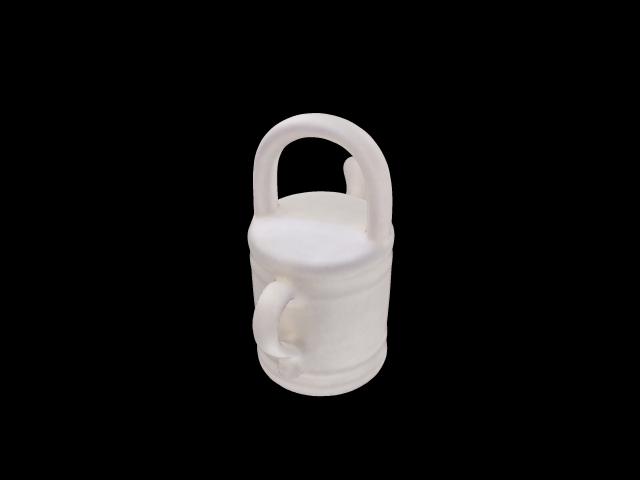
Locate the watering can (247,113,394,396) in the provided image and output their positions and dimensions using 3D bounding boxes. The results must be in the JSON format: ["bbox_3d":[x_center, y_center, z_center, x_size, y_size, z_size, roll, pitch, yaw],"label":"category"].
[{"bbox_3d":[0.002,0.001,0.401,0.101,0.194,0.173,1,34,2],"label":"watering can"}]
